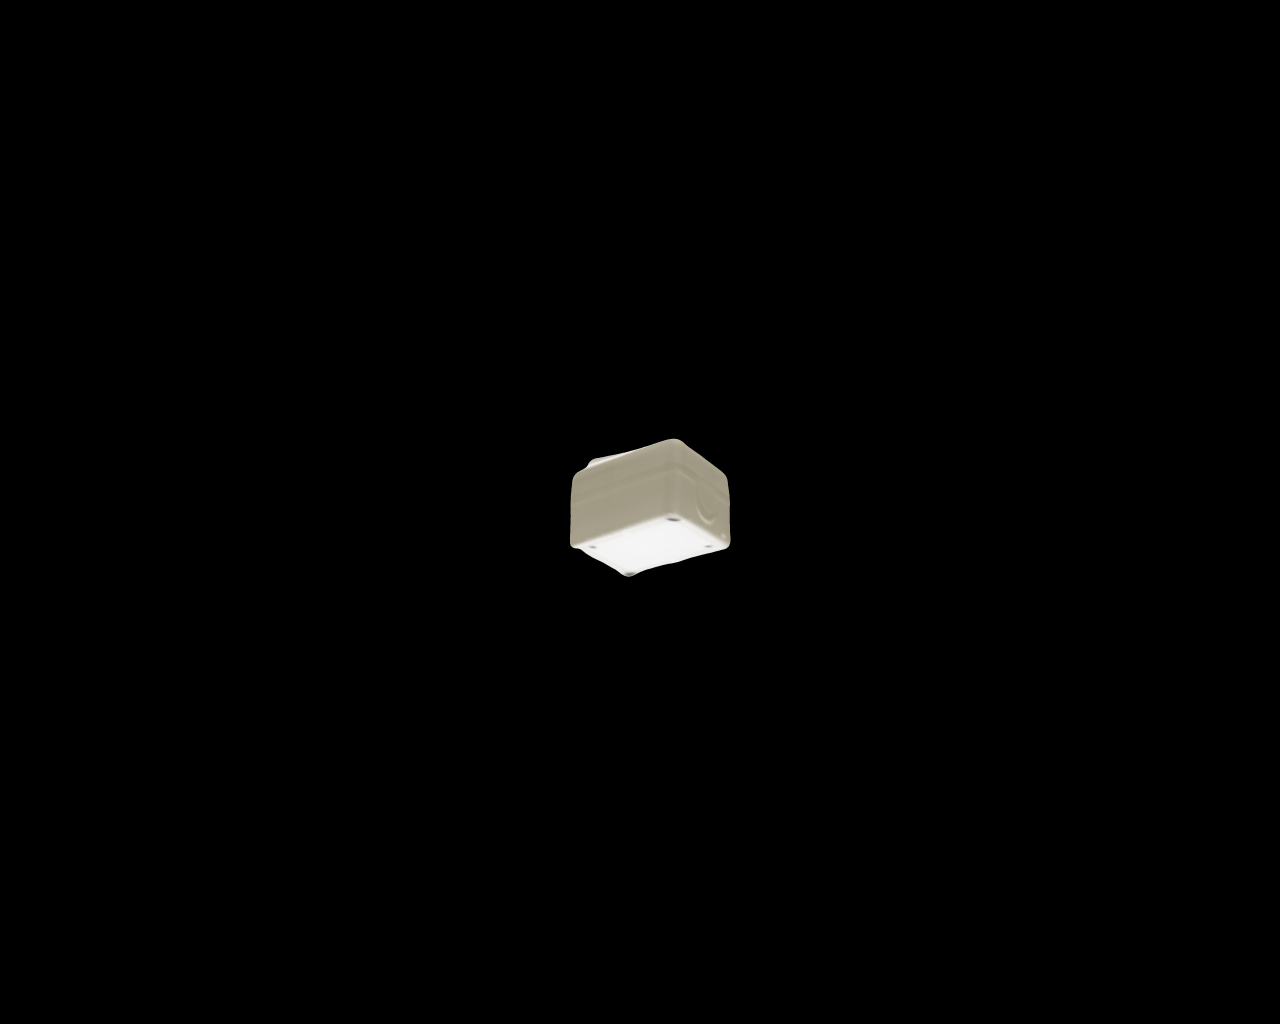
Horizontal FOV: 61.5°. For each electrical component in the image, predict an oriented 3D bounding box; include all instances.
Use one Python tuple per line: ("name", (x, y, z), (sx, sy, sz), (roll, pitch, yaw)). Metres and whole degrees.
("electrical component", (0.001, -0.003, 0.650), (0.096, 0.061, 0.061), (-18, -32, 31))
